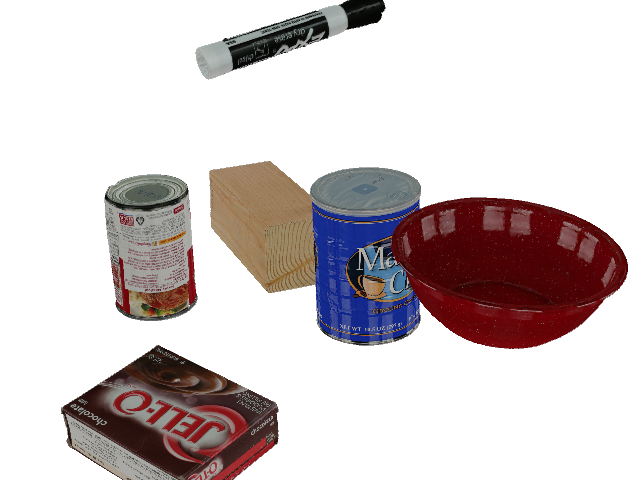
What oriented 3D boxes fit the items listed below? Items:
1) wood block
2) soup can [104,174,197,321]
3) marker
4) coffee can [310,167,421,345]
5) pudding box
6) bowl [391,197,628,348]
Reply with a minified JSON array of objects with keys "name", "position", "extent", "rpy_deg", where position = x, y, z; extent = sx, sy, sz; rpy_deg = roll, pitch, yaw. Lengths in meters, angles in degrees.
[{"name":"wood block","position":[-0.065,-0.022,1.351],"extent":[0.090,0.090,0.206],"rpy_deg":[-10,26,-22]},{"name":"soup can","position":[-0.138,0.005,0.870],"extent":[0.068,0.102,0.068],"rpy_deg":[-1,25,0]},{"name":"marker","position":[-0.015,-0.122,0.629],"extent":[0.121,0.020,0.020],"rpy_deg":[-23,8,-20]},{"name":"coffee can","position":[0.044,0.014,1.015],"extent":[0.103,0.140,0.103],"rpy_deg":[-2,25,1]},{"name":"pudding box","position":[-0.097,0.121,0.696],"extent":[0.114,0.039,0.089],"rpy_deg":[19,34,33]},{"name":"bowl","position":[0.128,0.028,0.747],"extent":[0.162,0.055,0.162],"rpy_deg":[1,28,-1]}]
